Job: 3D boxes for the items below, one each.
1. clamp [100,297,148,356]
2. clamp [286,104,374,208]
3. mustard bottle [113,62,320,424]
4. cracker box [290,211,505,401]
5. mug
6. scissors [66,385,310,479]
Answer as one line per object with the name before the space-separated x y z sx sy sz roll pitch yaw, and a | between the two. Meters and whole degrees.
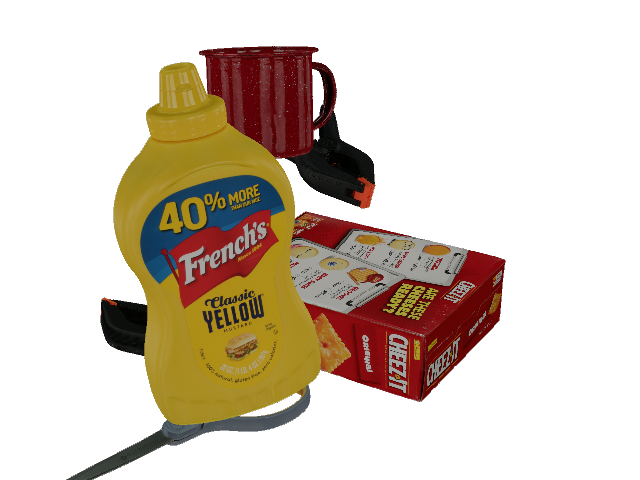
clamp | -0.166 0.107 1.120 0.210 0.036 0.164 17 19 29
clamp | -0.009 -0.089 1.108 0.120 0.039 0.172 -13 39 -22
mustard bottle | -0.059 0.000 0.572 0.096 0.191 0.058 -15 23 -16
cracker box | 0.032 0.052 0.942 0.214 0.072 0.163 14 29 29
mug | -0.037 -0.111 0.844 0.117 0.081 0.093 -11 16 -36
scissors | -0.105 0.126 0.783 0.201 0.016 0.096 -12 34 -24
